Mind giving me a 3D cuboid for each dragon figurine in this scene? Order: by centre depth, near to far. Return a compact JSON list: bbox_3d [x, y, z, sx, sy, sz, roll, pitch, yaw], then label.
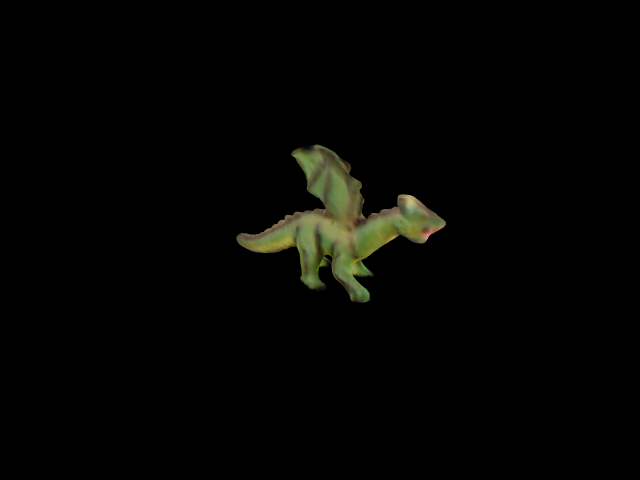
[{"bbox_3d":[0.003,-0.043,0.850,0.412,0.238,0.124,15,29,29],"label":"dragon figurine"}]
